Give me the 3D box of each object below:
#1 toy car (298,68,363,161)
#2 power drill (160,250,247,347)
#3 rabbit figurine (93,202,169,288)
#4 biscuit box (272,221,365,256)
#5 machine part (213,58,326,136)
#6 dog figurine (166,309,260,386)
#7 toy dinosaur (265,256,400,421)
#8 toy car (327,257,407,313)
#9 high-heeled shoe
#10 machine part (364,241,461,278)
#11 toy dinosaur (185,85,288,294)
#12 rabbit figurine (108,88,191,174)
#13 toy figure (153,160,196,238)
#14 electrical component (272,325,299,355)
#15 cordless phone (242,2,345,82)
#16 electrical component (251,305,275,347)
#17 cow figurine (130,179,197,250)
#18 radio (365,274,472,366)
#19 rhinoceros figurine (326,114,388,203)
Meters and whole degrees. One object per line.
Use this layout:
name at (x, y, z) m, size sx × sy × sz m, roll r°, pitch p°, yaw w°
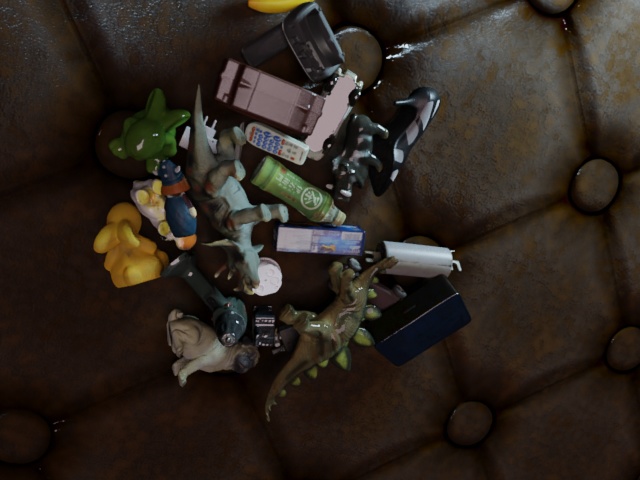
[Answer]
toy car at (0.019, -0.267, 1.146) m, size 0.073 × 0.056 × 0.201 m, roll 28°, pitch 96°, yaw -11°
power drill at (-0.229, 0.118, 1.113) m, size 0.207 × 0.232 × 0.086 m, roll 42°, pitch 92°, yaw -2°
rabbit figurine at (-0.396, 0.007, 1.090) m, size 0.122 × 0.162 × 0.173 m, roll -9°, pitch 89°, yaw 3°
biscuit box at (-0.002, -0.004, 1.205) m, size 0.203 × 0.063 × 0.059 m, roll 4°, pitch 103°, yaw -14°
machine part at (-0.102, -0.274, 1.039) m, size 0.201 × 0.202 × 0.087 m, roll 18°, pitch 102°, yaw -17°
dog figurine at (-0.237, 0.224, 1.206) m, size 0.190 × 0.121 × 0.172 m, roll -12°, pitch 111°, yaw -24°
toy dinosaur at (0.010, 0.211, 1.200) m, size 0.471 × 0.105 × 0.198 m, roll -43°, pitch 117°, yaw 3°
toy car at (0.113, 0.113, 1.266) m, size 0.202 × 0.053 × 0.089 m, roll 29°, pitch 112°, yaw -18°
high-heeled shoe at (0.191, -0.219, 1.204) m, size 0.145 × 0.086 × 0.248 m, roll -12°, pitch 127°, yaw -39°
machine part at (0.219, 0.047, 1.261) m, size 0.243 × 0.079 × 0.079 m, roll 5°, pitch 103°, yaw -14°
toy dinosaur at (-0.202, -0.092, 1.085) m, size 0.192 × 0.131 × 0.404 m, roll -20°, pitch 106°, yaw 22°
rabbit figurine at (-0.318, -0.197, 1.028) m, size 0.121 × 0.170 × 0.159 m, roll 37°, pitch 95°, yaw -19°
toy figure at (-0.280, -0.081, 1.043) m, size 0.064 × 0.058 × 0.154 m, roll -12°, pitch 106°, yaw -12°
electrical component at (-0.068, 0.226, 1.260) m, size 0.102 × 0.045 × 0.078 m, roll -13°, pitch 105°, yaw -9°
cordless phone at (-0.054, -0.377, 1.097) m, size 0.184 × 0.089 × 0.146 m, roll -26°, pitch 124°, yaw 12°
electrical component at (-0.127, 0.198, 1.201) m, size 0.048 × 0.119 × 0.074 m, roll 2°, pitch 101°, yaw -13°
cow figurine at (-0.327, -0.050, 1.112) m, size 0.068 × 0.098 × 0.167 m, roll -43°, pitch 123°, yaw -23°
radio at (0.236, 0.195, 1.273) m, size 0.230 × 0.073 × 0.131 m, roll -34°, pitch 131°, yaw 9°
rhinoceros figurine at (0.075, -0.172, 1.151) m, size 0.112 × 0.073 × 0.190 m, roll 0°, pitch 113°, yaw -41°
